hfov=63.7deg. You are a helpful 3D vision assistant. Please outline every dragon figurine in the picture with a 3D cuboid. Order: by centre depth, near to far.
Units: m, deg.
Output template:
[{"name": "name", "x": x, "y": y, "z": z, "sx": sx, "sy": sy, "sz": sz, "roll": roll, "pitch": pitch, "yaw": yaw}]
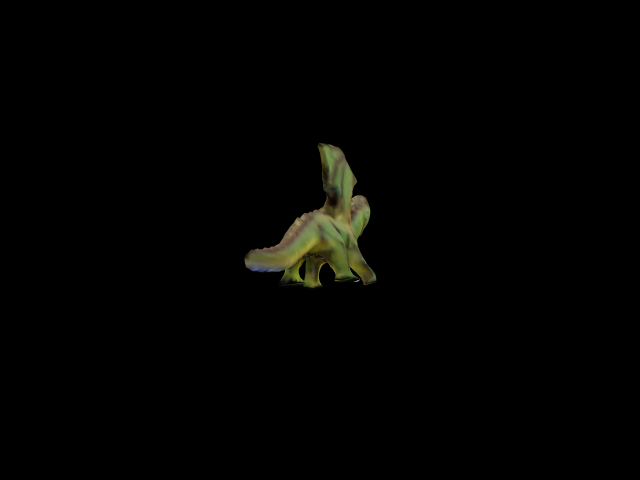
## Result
[{"name": "dragon figurine", "x": 0.003, "y": -0.043, "z": 0.850, "sx": 0.122, "sy": 0.245, "sz": 0.407, "roll": -6, "pitch": -13, "yaw": 23}]
